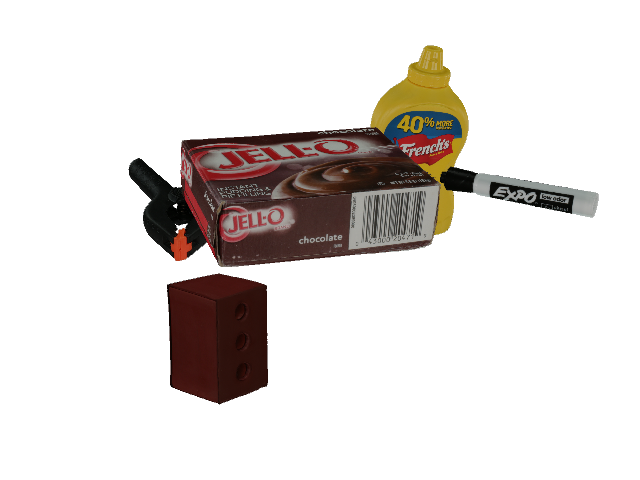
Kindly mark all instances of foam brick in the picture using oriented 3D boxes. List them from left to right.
[{"bbox_3d":[-0.073,0.068,0.761,0.051,0.078,0.052,10,17,40],"label":"foam brick"}]

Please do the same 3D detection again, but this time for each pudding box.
[{"bbox_3d":[-0.008,-0.025,0.542,0.113,0.039,0.090,-4,26,-18],"label":"pudding box"}]

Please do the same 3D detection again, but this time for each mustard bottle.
[{"bbox_3d":[0.096,-0.099,1.057,0.096,0.192,0.058,2,27,-11],"label":"mustard bottle"}]

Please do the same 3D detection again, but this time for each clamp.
[{"bbox_3d":[-0.132,-0.040,1.107,0.120,0.039,0.171,-11,39,-8],"label":"clamp"}]

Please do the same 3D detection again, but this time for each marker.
[{"bbox_3d":[0.149,-0.038,0.812,0.121,0.020,0.020,13,5,24],"label":"marker"}]
